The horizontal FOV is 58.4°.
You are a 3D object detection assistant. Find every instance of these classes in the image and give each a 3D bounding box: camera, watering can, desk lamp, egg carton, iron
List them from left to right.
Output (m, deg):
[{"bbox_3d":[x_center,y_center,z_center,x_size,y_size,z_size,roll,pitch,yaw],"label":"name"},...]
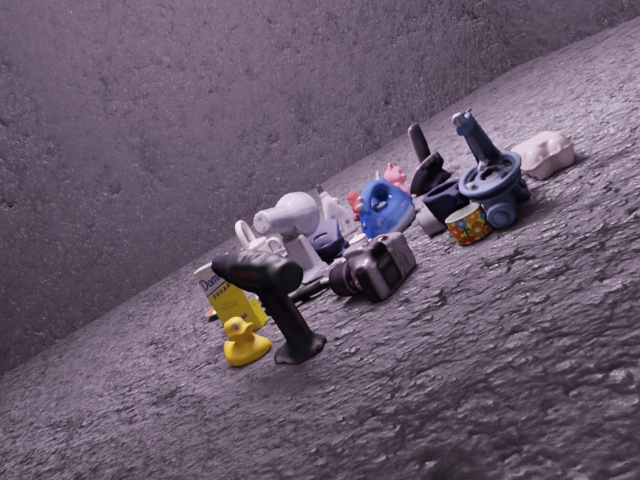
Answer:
[{"bbox_3d":[-0.200,0.035,1.676,0.173,0.194,0.101,-31,11,-7],"label":"watering can"},{"bbox_3d":[-0.067,0.001,1.417,0.117,0.214,0.204,-23,13,34],"label":"desk lamp"},{"bbox_3d":[0.086,0.048,1.082,0.136,0.101,0.143,-20,14,43],"label":"camera"},{"bbox_3d":[0.141,-0.076,1.412,0.118,0.141,0.259,-24,12,31],"label":"iron"},{"bbox_3d":[0.466,-0.179,1.210,0.107,0.069,0.150,-29,10,8],"label":"egg carton"}]

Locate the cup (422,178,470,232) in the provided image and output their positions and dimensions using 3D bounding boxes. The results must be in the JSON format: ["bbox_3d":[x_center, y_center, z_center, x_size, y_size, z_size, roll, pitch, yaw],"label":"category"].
[{"bbox_3d":[0.266,-0.062,1.128,0.092,0.095,0.117,-31,10,-4],"label":"cup"}]

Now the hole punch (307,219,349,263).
[{"bbox_3d":[0.014,0.005,1.517,0.108,0.091,0.101,-26,11,20],"label":"hole punch"}]

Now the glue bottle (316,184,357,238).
[{"bbox_3d":[0.036,-0.087,1.668,0.078,0.173,0.037,-31,11,-7],"label":"glue bottle"}]

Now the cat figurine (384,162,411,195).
[{"bbox_3d":[0.221,-0.173,1.725,0.067,0.118,0.128,-21,14,41],"label":"cat figurine"}]

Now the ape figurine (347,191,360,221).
[{"bbox_3d":[0.116,-0.110,1.785,0.076,0.092,0.078,-26,11,23],"label":"ape figurine"}]

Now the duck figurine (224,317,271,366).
[{"bbox_3d":[-0.155,0.190,1.109,0.104,0.086,0.078,-22,13,38],"label":"duck figurine"}]

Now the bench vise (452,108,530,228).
[{"bbox_3d":[0.304,-0.145,1.072,0.121,0.220,0.207,-27,11,14],"label":"bench vise"}]

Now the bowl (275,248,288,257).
[{"bbox_3d":[-0.133,0.092,1.557,0.167,0.075,0.167,-29,10,6],"label":"bowl"}]

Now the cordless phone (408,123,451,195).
[{"bbox_3d":[0.285,-0.236,1.659,0.094,0.185,0.148,-21,14,40],"label":"cordless phone"}]

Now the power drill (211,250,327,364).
[{"bbox_3d":[-0.086,0.106,0.979,0.076,0.208,0.229,-37,13,-34],"label":"power drill"}]
